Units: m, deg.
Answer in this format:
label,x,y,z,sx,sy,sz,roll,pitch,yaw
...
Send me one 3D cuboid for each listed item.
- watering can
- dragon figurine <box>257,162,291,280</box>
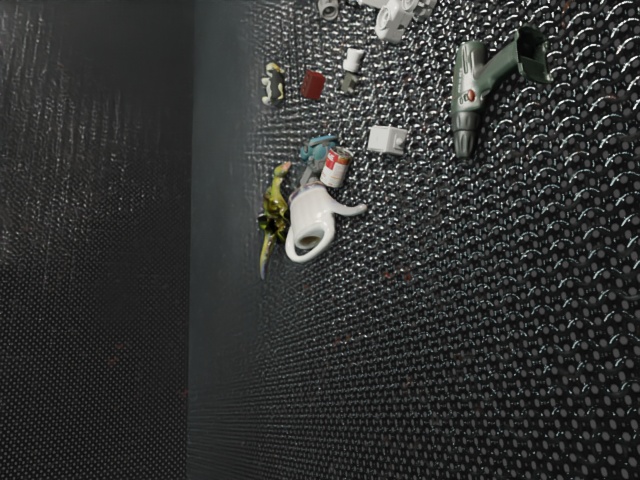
label,x,y,z,sx,sy,sz,roll,pitch,yaw
watering can,0.005,-0.075,1.494,0.342,0.103,0.229,-38,49,37
dragon figurine,-0.172,-0.085,1.872,0.246,0.122,0.405,-109,34,-70
